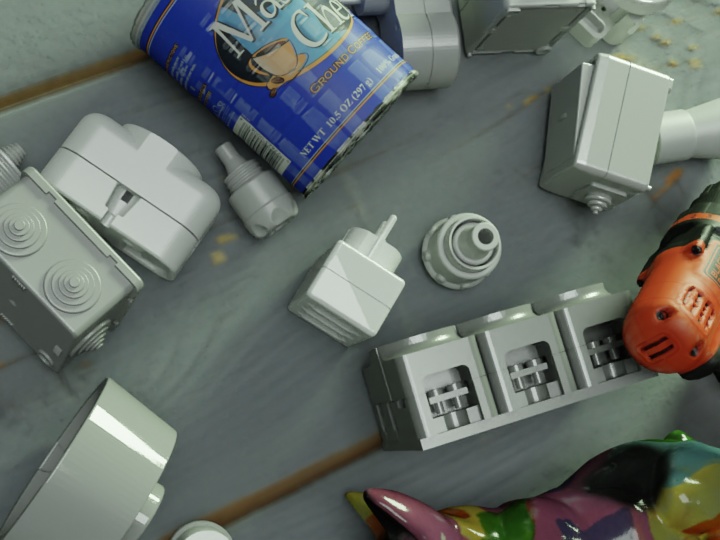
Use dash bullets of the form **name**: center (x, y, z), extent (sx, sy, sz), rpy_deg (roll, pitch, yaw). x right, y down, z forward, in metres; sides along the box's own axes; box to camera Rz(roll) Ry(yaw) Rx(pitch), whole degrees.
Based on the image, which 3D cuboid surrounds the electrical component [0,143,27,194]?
- **electrical component**: center (-0.227, -0.044, 0.619), extent (0.081, 0.043, 0.043), rpy_deg (-43, 92, -16)

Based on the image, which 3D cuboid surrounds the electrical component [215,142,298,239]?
- **electrical component**: center (-0.067, -0.051, 0.662), extent (0.035, 0.035, 0.061), rpy_deg (-35, 88, -16)

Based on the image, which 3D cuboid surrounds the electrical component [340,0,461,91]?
- **electrical component**: center (0.016, -0.183, 0.693), extent (0.074, 0.052, 0.138), rpy_deg (-6, 83, -14)

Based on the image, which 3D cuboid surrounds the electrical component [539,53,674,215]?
- **electrical component**: center (0.155, -0.084, 0.704), extent (0.061, 0.062, 0.096), rpy_deg (17, 77, -10)

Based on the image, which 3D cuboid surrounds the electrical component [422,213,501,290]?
- **electrical component**: center (0.068, -0.015, 0.672), extent (0.048, 0.062, 0.048), rpy_deg (2, 80, -13)

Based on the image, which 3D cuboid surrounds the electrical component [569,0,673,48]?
- **electrical component**: center (0.181, -0.194, 0.731), extent (0.058, 0.057, 0.078), rpy_deg (43, 74, -3)

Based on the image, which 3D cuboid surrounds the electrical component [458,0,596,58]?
- **electrical component**: center (0.107, -0.183, 0.692), extent (0.062, 0.096, 0.061), rpy_deg (-5, 81, -14)

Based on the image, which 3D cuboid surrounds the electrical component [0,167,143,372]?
- **electrical component**: center (-0.175, 0.004, 0.595), extent (0.099, 0.100, 0.048), rpy_deg (46, 61, -2)

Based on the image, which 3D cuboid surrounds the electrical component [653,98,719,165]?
- **electrical component**: center (0.224, -0.093, 0.733), extent (0.065, 0.044, 0.044), rpy_deg (-9, 83, -9)

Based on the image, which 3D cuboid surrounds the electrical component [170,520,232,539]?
- **electrical component**: center (-0.090, 0.164, 0.613), extent (0.040, 0.046, 0.040), rpy_deg (2, 80, -12)

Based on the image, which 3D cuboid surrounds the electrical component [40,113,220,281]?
- **electrical component**: center (-0.133, -0.046, 0.635), extent (0.095, 0.054, 0.059), rpy_deg (34, 75, -5)

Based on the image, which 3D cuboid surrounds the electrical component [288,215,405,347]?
- **electrical component**: center (0.000, 0.000, 0.652), extent (0.047, 0.066, 0.076), rpy_deg (33, 74, -7)

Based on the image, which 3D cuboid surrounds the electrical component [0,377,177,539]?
- **electrical component**: center (-0.142, 0.119, 0.580), extent (0.060, 0.108, 0.108), rpy_deg (35, 75, -12)

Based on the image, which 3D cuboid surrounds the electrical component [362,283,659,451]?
- **electrical component**: center (0.086, 0.057, 0.649), extent (0.150, 0.089, 0.061), rpy_deg (-15, 84, -15)
